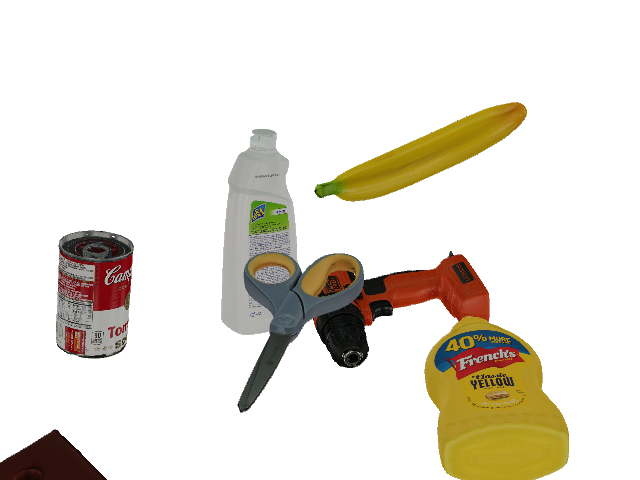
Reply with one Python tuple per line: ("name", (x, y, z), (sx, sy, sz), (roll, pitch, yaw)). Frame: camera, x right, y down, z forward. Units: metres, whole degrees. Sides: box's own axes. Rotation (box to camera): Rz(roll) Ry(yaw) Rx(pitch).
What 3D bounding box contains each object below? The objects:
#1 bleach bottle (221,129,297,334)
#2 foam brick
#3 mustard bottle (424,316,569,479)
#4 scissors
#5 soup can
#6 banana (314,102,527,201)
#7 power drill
("bleach bottle", (-0.069, -0.013, 1.313), (0.102, 0.251, 0.068), (-11, 25, -35))
("foam brick", (-0.117, 0.136, 0.486), (0.052, 0.051, 0.078), (-31, 43, -30))
("mustard bottle", (0.135, 0.117, 0.872), (0.096, 0.058, 0.191), (-6, 26, 1))
("scissors", (-0.038, 0.052, 0.727), (0.096, 0.016, 0.201), (14, 29, 25))
("soup can", (-0.211, 0.050, 0.994), (0.068, 0.102, 0.068), (7, 21, -3))
("banana", (0.093, -0.074, 0.961), (0.198, 0.037, 0.069), (-24, 5, 12))
("power drill", (0.083, 0.072, 1.156), (0.187, 0.057, 0.184), (-5, 28, -9))
